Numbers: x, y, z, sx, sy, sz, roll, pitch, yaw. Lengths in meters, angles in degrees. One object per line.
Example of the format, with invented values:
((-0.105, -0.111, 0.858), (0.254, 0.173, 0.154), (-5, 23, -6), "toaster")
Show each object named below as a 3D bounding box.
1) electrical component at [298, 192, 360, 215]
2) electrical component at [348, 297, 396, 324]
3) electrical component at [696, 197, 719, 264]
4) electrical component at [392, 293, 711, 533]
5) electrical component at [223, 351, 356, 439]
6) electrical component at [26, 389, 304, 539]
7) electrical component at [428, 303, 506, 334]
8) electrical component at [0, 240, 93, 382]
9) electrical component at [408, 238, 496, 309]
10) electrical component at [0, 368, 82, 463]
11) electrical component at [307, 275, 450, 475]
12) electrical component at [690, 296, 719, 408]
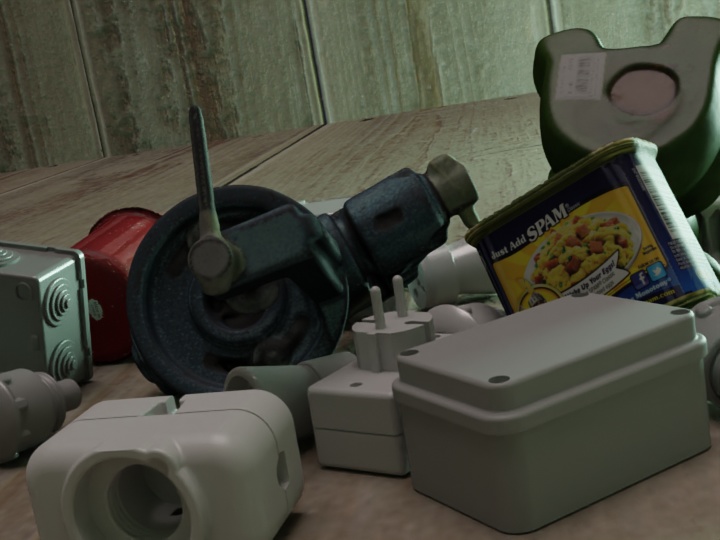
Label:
((-0.026, -0.025, 0.875), (0.062, 0.061, 0.096), (-7, 12, 9), "electrical component")
((0.000, 0.000, 0.742), (0.050, 0.055, 0.089), (-5, 16, 12), "electrical component")
((0.257, -0.031, 0.719), (0.076, 0.047, 0.083), (-17, 14, -32), "electrical component")
((0.079, 0.053, 0.439), (0.113, 0.057, 0.078), (-16, 14, -29), "electrical component")
((-0.027, 0.062, 0.520), (0.065, 0.044, 0.044), (-11, 11, -34), "electrical component")
((-0.077, 0.084, 0.420), (0.095, 0.053, 0.059), (-6, 12, 16), "electrical component")
((0.062, 0.038, 0.558), (0.048, 0.048, 0.062), (2, 9, 44), "electrical component")
((-0.219, 0.031, 0.665), (0.100, 0.099, 0.048), (7, 21, 16), "electrical component")
((0.063, 0.000, 0.729), (0.055, 0.045, 0.045), (-13, 12, -16), "electrical component")
((-0.178, 0.073, 0.575), (0.048, 0.048, 0.062), (-1, 7, 34), "electrical component")
((0.017, 0.041, 0.494), (0.047, 0.075, 0.083), (0, 15, 35), "electrical component")
((0.165, 0.041, 0.461), (0.048, 0.048, 0.062), (-11, 19, -7), "electrical component")
